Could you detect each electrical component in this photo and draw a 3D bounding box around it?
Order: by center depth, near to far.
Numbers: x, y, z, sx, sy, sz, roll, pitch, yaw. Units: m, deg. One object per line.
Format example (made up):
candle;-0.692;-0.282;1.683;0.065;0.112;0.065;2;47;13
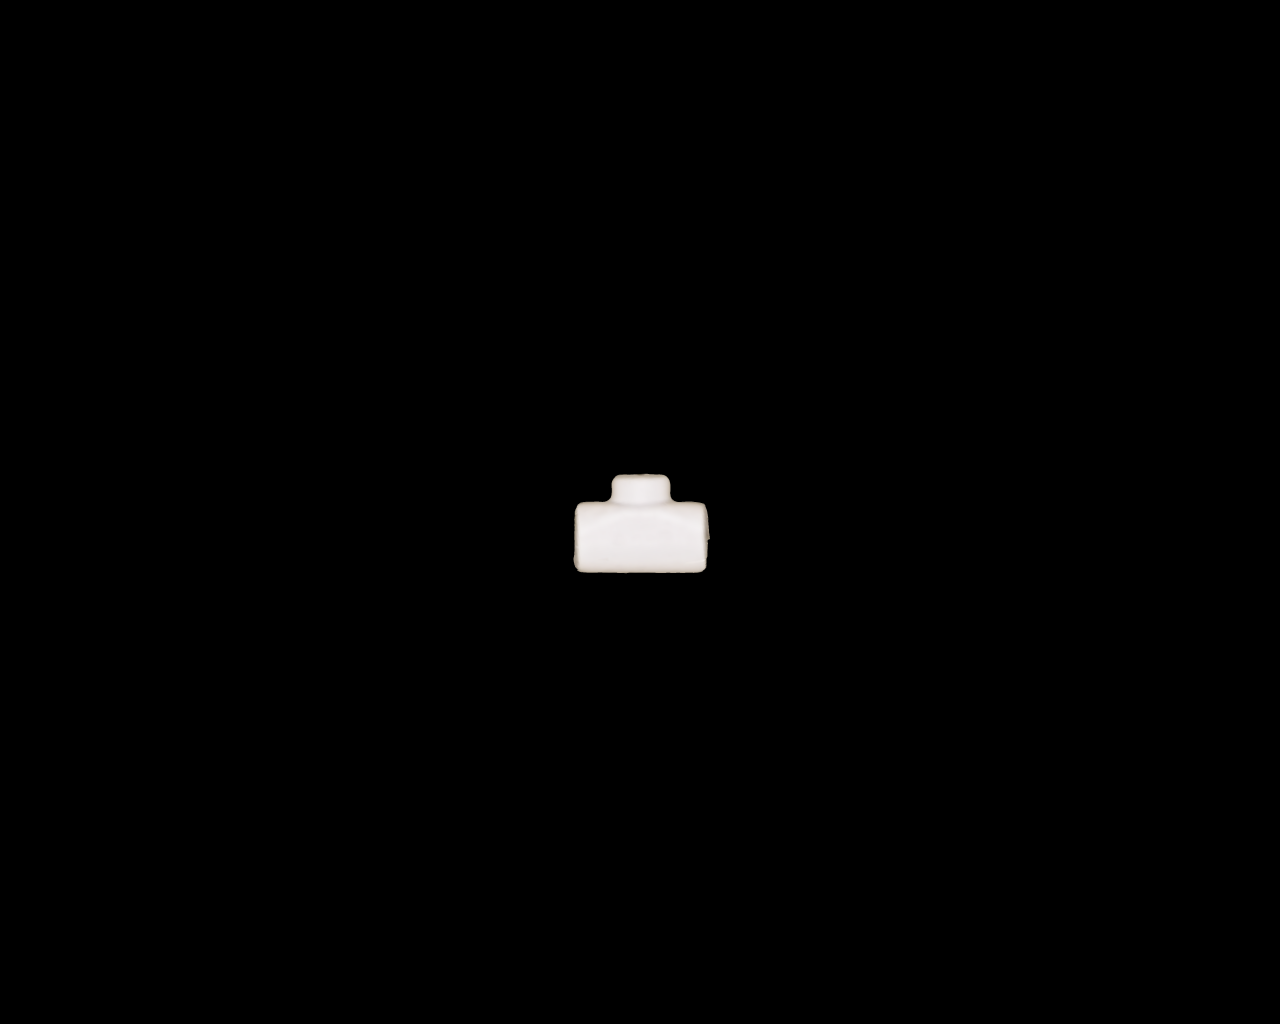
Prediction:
electrical component;0.001;-0.003;0.650;0.077;0.079;0.044;0;0;0
